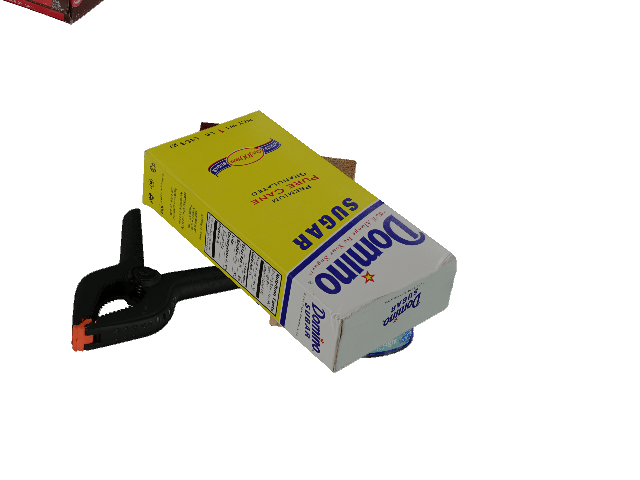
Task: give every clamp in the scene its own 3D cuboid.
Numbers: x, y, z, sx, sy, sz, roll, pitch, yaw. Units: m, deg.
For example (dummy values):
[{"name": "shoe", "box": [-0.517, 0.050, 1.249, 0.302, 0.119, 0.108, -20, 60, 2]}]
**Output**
[{"name": "clamp", "box": [-0.176, 0.038, 1.028, 0.165, 0.036, 0.209, 26, 36, 24]}]

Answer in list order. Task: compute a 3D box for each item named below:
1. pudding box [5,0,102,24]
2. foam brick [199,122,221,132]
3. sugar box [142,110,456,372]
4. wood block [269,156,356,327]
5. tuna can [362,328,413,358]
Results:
[{"name": "pudding box", "box": [-0.199, -0.212, 0.803, 0.090, 0.039, 0.113, 21, 37, 8]}, {"name": "foam brick", "box": [-0.094, -0.091, 1.150, 0.078, 0.051, 0.053, 5, 30, -4]}, {"name": "sugar box", "box": [-0.016, -0.007, 0.617, 0.093, 0.048, 0.176, -26, 48, -36]}, {"name": "wood block", "box": [-0.011, 0.003, 1.366, 0.090, 0.206, 0.090, 7, 24, 2]}, {"name": "tuna can", "box": [0.035, 0.067, 0.885, 0.086, 0.034, 0.086, -2, 15, 0]}]
